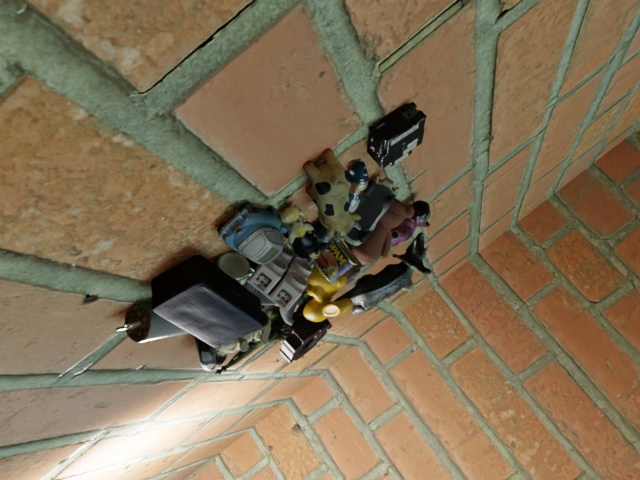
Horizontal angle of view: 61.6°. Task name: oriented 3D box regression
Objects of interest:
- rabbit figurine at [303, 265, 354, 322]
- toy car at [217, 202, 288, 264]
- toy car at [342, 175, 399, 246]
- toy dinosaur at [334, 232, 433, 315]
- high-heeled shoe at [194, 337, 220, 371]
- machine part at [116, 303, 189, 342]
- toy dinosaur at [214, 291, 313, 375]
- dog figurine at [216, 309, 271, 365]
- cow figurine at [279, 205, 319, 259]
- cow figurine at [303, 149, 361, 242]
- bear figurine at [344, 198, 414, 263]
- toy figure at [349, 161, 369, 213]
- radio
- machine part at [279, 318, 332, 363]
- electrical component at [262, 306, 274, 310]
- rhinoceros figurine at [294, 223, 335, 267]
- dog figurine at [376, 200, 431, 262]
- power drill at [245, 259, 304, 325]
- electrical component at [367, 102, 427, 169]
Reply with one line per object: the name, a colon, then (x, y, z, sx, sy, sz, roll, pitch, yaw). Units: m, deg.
rabbit figurine: (0.014, 0.156, 1.517, 0.122, 0.163, 0.173, -11, 123, -62)
toy car: (-0.122, -0.005, 1.061, 0.109, 0.103, 0.161, -42, 162, 9)
toy car: (0.121, -0.071, 1.336, 0.201, 0.073, 0.056, -57, 178, 28)
toy dinosaur: (0.182, 0.134, 1.629, 0.405, 0.131, 0.192, -32, 164, -8)
high-heeled shoe: (-0.255, 0.251, 1.400, 0.145, 0.086, 0.248, -16, 139, -11)
machine part: (-0.323, 0.168, 1.142, 0.079, 0.079, 0.243, -46, 158, 22)
toy dinosaur: (-0.120, 0.258, 1.640, 0.471, 0.105, 0.198, -42, 163, -9)
dog figurine: (-0.238, 0.269, 1.518, 0.172, 0.121, 0.190, -13, 164, -43)
cow figurine: (-0.045, -0.010, 1.187, 0.068, 0.098, 0.167, -30, 160, -1)
cow figurine: (0.029, -0.081, 1.111, 0.085, 0.127, 0.194, -29, 157, -13)
bear figurine: (0.159, -0.038, 1.456, 0.195, 0.120, 0.132, -59, -177, 8)
toy figure: (0.074, -0.114, 1.222, 0.154, 0.058, 0.064, 119, -8, -45)
radio: (-0.227, 0.131, 1.094, 0.131, 0.073, 0.229, -26, 140, 14)
machine part: (-0.044, 0.298, 1.633, 0.179, 0.056, 0.179, -39, 162, -15)
electrical component: (-0.149, 0.186, 1.563, 0.094, 0.021, 0.063, -20, 155, -41)
rhinoceros figurine: (-0.003, -0.004, 1.324, 0.190, 0.073, 0.112, -46, 169, 18)
dog figurine: (0.235, -0.036, 1.599, 0.219, 0.108, 0.191, -19, 153, -47)
power drill: (-0.157, 0.154, 1.290, 0.207, 0.086, 0.231, 13, 115, -28)
electrical component: (0.160, -0.214, 1.137, 0.115, 0.058, 0.134, -31, 160, -9)
